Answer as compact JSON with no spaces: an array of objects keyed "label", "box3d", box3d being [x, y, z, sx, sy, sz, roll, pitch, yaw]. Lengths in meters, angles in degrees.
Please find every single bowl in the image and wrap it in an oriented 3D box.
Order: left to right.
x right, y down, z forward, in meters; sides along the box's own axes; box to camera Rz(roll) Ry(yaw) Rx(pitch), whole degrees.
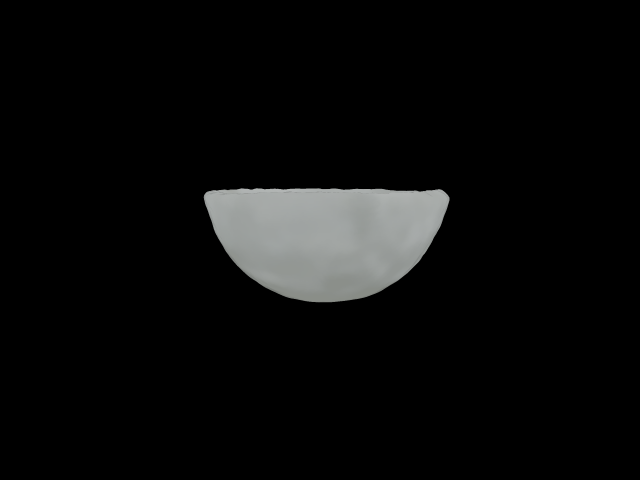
[{"label":"bowl","box3d":[0.004,0.001,0.400,0.167,0.075,0.167,0,6,0]}]
